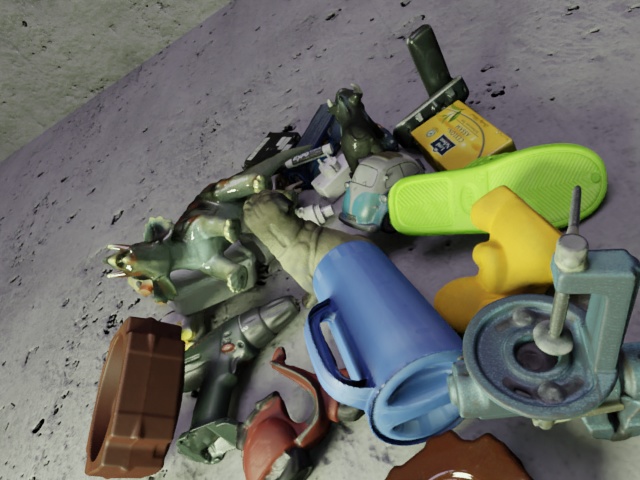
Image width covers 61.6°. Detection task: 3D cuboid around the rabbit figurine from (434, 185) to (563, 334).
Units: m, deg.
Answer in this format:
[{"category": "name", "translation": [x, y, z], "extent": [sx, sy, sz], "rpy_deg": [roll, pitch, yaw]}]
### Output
[{"category": "rabbit figurine", "translation": [0.213, 0.052, 0.617], "extent": [0.173, 0.121, 0.162], "rpy_deg": [-43, 43, 18]}]

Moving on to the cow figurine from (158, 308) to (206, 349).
[{"category": "cow figurine", "translation": [-0.273, 0.167, 0.923], "extent": [0.167, 0.068, 0.098], "rpy_deg": [-23, 32, 14]}]

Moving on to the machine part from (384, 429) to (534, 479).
[{"category": "machine part", "translation": [0.130, 0.261, 0.483], "extent": [0.179, 0.056, 0.179], "rpy_deg": [-25, 37, 20]}]

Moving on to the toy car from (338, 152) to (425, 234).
[{"category": "toy car", "translation": [0.105, -0.080, 0.810], "extent": [0.162, 0.102, 0.109], "rpy_deg": [-26, 30, -22]}]

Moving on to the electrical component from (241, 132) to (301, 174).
[{"category": "electrical component", "translation": [-0.088, -0.173, 1.145], "extent": [0.134, 0.058, 0.115], "rpy_deg": [17, 64, 48]}]

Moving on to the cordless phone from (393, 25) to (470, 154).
[{"category": "cordless phone", "translation": [0.168, -0.248, 0.897], "extent": [0.146, 0.184, 0.089], "rpy_deg": [-38, 40, 0]}]

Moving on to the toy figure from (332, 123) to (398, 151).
[{"category": "toy figure", "translation": [0.085, -0.195, 1.021], "extent": [0.155, 0.057, 0.064], "rpy_deg": [22, 85, 48]}]

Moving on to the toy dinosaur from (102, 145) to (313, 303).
[{"category": "toy dinosaur", "translation": [-0.167, -0.036, 0.868], "extent": [0.192, 0.131, 0.405], "rpy_deg": [5, 37, 27]}]

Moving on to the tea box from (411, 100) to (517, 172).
[{"category": "tea box", "translation": [0.223, -0.137, 0.828], "extent": [0.098, 0.068, 0.170], "rpy_deg": [-34, 37, 5]}]

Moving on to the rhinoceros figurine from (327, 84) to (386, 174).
[{"category": "rhinoceros figurine", "translation": [0.057, -0.196, 0.926], "extent": [0.073, 0.112, 0.190], "rpy_deg": [-30, 37, 20]}]

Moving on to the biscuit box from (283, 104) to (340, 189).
[{"category": "biscuit box", "translation": [-0.002, -0.193, 1.089], "extent": [0.063, 0.059, 0.203], "rpy_deg": [1, 51, 39]}]

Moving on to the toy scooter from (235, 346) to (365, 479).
[{"category": "toy scooter", "translation": [-0.038, 0.207, 0.649], "extent": [0.184, 0.075, 0.135], "rpy_deg": [-45, 62, -12]}]

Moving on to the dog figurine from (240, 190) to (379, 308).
[{"category": "dog figurine", "translation": [-0.004, 0.001, 0.769], "extent": [0.172, 0.190, 0.121], "rpy_deg": [-17, 41, 25]}]

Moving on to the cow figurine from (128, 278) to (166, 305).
[{"category": "cow figurine", "translation": [-0.305, 0.058, 1.059], "extent": [0.195, 0.085, 0.127], "rpy_deg": [-19, 46, 29]}]

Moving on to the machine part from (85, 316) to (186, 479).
[{"category": "machine part", "translation": [-0.259, 0.223, 0.756], "extent": [0.201, 0.087, 0.201], "rpy_deg": [-42, 40, 51]}]

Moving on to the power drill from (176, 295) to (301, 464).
[{"category": "power drill", "translation": [-0.124, 0.192, 0.760], "extent": [0.232, 0.085, 0.207], "rpy_deg": [-27, 41, 18]}]

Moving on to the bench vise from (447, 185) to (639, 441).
[{"category": "bench vise", "translation": [0.215, 0.085, 0.432], "extent": [0.224, 0.240, 0.129], "rpy_deg": [0, 45, 17]}]

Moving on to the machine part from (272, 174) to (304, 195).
[{"category": "machine part", "translation": [-0.135, -0.066, 1.053], "extent": [0.243, 0.079, 0.079], "rpy_deg": [-19, 40, 26]}]

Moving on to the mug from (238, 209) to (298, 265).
[{"category": "mug", "translation": [-0.091, -0.020, 0.970], "extent": [0.107, 0.080, 0.110], "rpy_deg": [-41, 31, -20]}]

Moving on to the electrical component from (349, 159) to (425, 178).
[{"category": "electrical component", "translation": [0.114, -0.110, 0.910], "extent": [0.119, 0.047, 0.075], "rpy_deg": [-29, 37, 15]}]
